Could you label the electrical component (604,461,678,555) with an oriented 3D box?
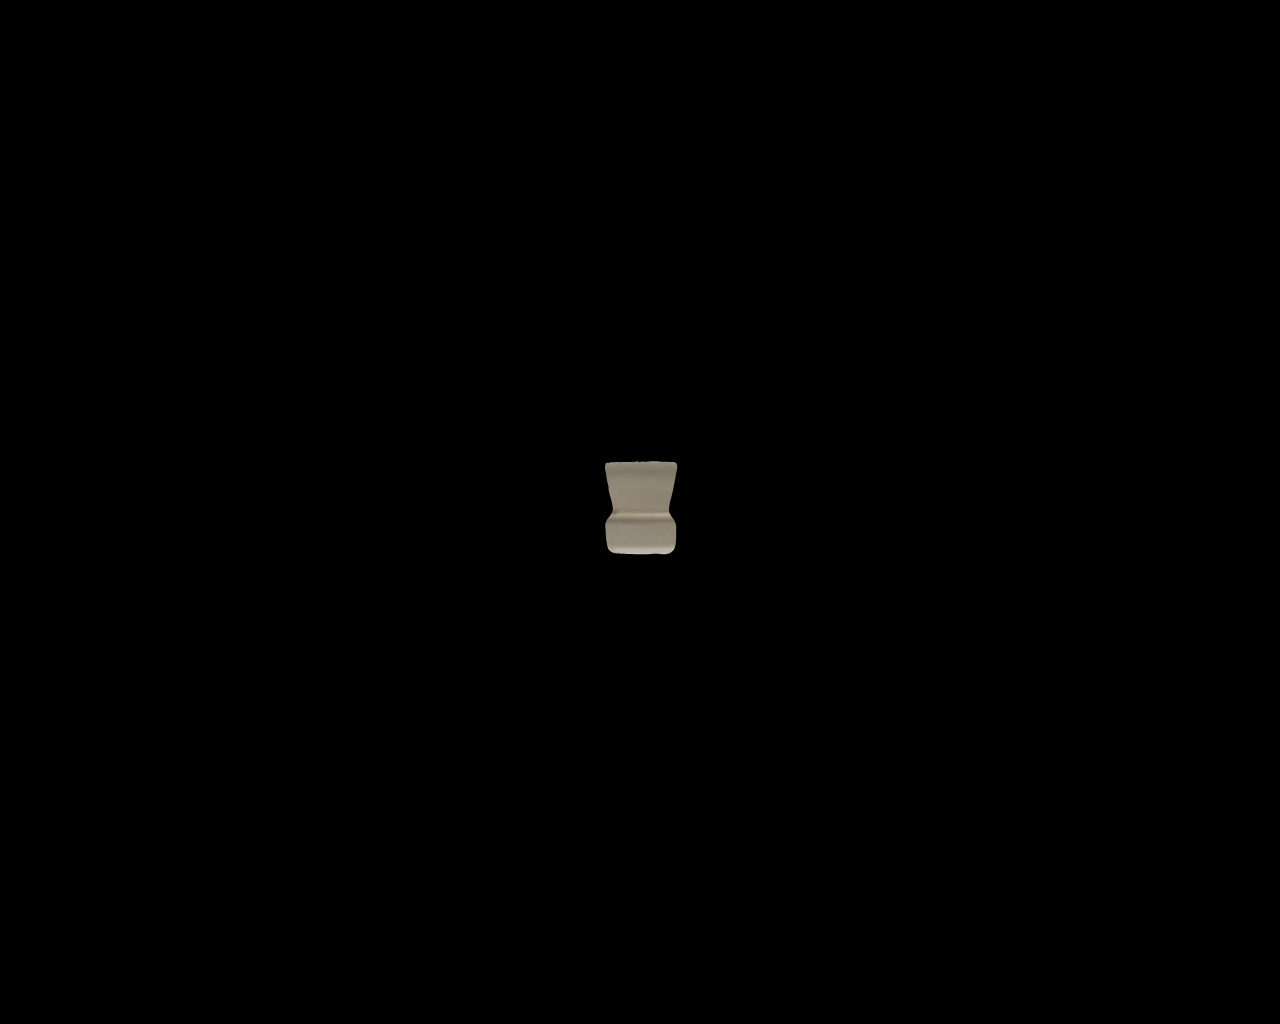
[{"bbox_3d":[0.001,-0.003,0.650,0.045,0.055,0.045,0,0,0],"label":"electrical component"}]
